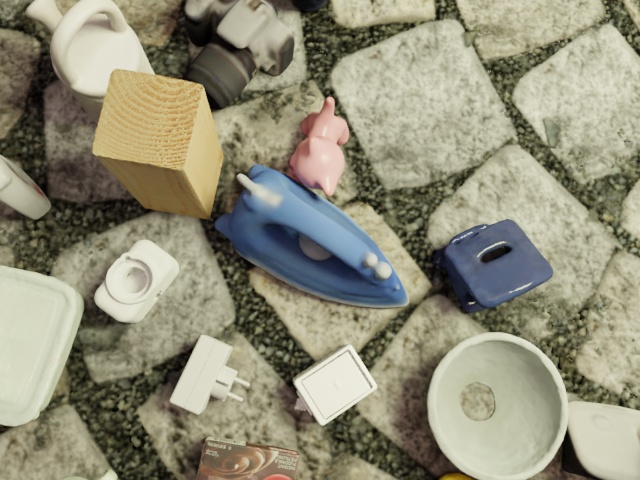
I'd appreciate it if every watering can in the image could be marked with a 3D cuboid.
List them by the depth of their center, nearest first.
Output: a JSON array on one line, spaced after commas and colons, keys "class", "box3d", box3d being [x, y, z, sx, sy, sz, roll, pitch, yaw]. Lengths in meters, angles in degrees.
[{"class": "watering can", "box3d": [-0.259, -0.209, 0.657, 0.173, 0.194, 0.101, 19, 79, -1]}]

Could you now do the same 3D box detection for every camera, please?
[{"class": "camera", "box3d": [-0.122, -0.247, 0.723, 0.143, 0.100, 0.137, 36, 79, 2]}]

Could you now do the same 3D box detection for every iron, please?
[{"class": "iron", "box3d": [0.006, 0.002, 0.668, 0.258, 0.141, 0.119, 30, 79, 1]}]

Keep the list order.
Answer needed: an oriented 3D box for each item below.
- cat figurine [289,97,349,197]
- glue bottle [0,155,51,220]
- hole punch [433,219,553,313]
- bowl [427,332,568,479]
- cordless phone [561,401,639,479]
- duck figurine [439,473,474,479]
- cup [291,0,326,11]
[{"class": "cat figurine", "box3d": [0.001, -0.112, 0.700, 0.067, 0.117, 0.128, 12, 79, -2]}, {"class": "glue bottle", "box3d": [-0.362, -0.073, 0.634, 0.078, 0.173, 0.037, 43, 79, 4]}, {"class": "hole punch", "box3d": [0.211, 0.029, 0.706, 0.109, 0.091, 0.101, -24, 82, -8]}, {"class": "bowl", "box3d": [0.201, 0.195, 0.684, 0.167, 0.074, 0.167, 1, 80, -5]}, {"class": "cordless phone", "box3d": [0.364, 0.239, 0.633, 0.147, 0.185, 0.094, 8, 79, -3]}, {"class": "duck figurine", "box3d": [0.177, 0.320, 0.653, 0.077, 0.086, 0.104, -41, 85, -10]}, {"class": "cup", "box3d": [-0.019, -0.360, 0.755, 0.092, 0.095, 0.118, -19, 82, -8]}]
